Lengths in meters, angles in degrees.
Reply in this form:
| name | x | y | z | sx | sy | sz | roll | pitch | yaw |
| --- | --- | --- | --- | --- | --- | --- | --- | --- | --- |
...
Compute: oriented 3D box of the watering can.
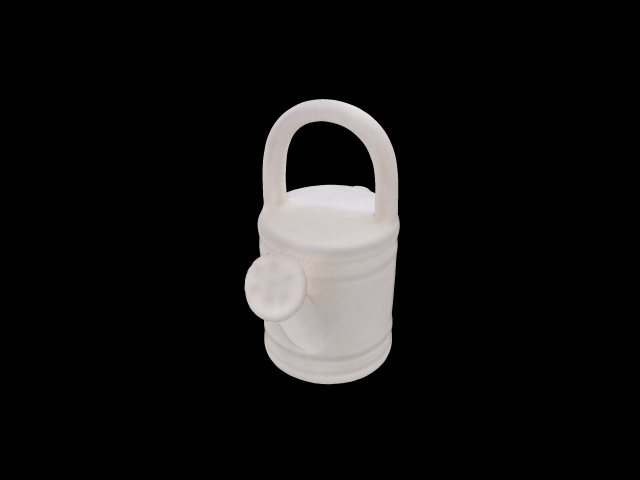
| name | x | y | z | sx | sy | sz | roll | pitch | yaw |
| --- | --- | --- | --- | --- | --- | --- | --- | --- | --- |
| watering can | 0.006 | 0.002 | 0.399 | 0.101 | 0.194 | 0.172 | -1 | 31 | 0 |
